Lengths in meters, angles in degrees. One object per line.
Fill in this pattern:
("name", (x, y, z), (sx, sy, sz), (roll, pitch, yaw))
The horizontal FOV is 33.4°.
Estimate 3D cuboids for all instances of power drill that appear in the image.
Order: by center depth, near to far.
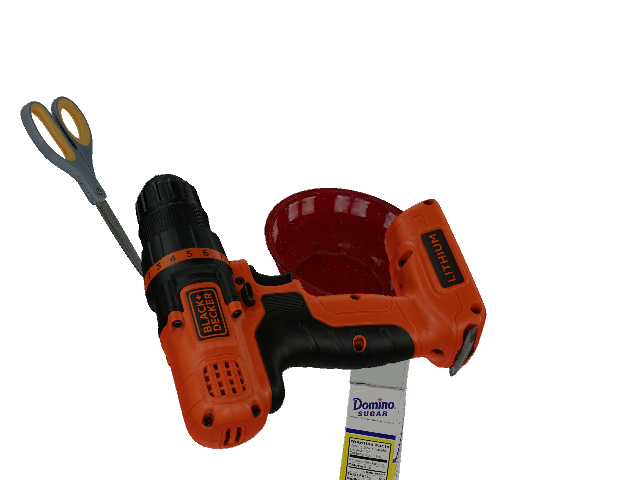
("power drill", (-0.010, 0.026, 0.638), (0.187, 0.184, 0.057), (-9, -34, -15))

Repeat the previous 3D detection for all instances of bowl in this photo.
("bowl", (0.023, 0.022, 0.994), (0.162, 0.055, 0.162), (9, 39, -8))

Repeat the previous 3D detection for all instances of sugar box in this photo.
("sugar box", (0.039, 0.157, 0.814), (0.048, 0.176, 0.093), (5, 26, 7))

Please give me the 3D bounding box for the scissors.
("scissors", (-0.224, -0.063, 1.065), (0.016, 0.201, 0.096), (-25, 27, 24))
